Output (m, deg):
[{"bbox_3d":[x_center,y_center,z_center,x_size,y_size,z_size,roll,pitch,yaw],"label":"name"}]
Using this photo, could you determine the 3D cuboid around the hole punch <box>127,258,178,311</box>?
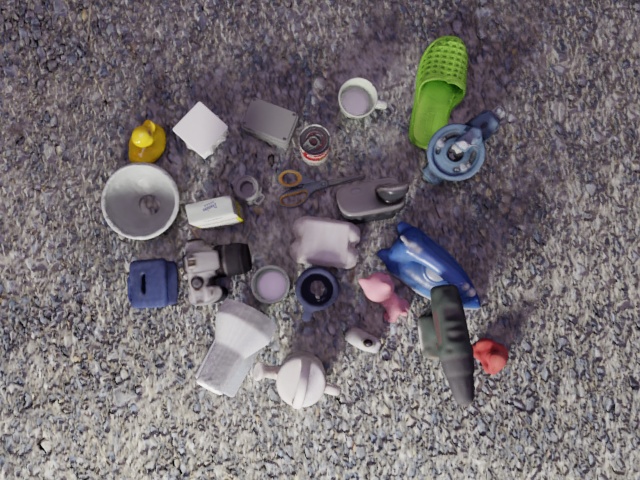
[{"bbox_3d":[-0.361,0.095,1.218,0.101,0.091,0.109,-4,84,-2],"label":"hole punch"}]

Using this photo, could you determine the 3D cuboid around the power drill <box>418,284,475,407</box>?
[{"bbox_3d":[0.258,0.206,1.164,0.075,0.208,0.230,-8,85,-2],"label":"power drill"}]

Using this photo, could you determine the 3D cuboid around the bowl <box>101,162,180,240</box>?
[{"bbox_3d":[-0.380,-0.080,1.243,0.167,0.074,0.167,0,84,-1],"label":"bowl"}]

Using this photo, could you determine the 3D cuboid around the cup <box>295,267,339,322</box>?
[{"bbox_3d":[-0.010,0.117,1.223,0.091,0.095,0.118,20,84,1],"label":"cup"}]

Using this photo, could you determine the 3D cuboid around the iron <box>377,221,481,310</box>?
[{"bbox_3d":[0.253,0.067,1.211,0.258,0.141,0.119,36,85,2],"label":"iron"}]

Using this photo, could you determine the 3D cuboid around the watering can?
[{"bbox_3d":[-0.046,0.286,1.156,0.173,0.194,0.101,-7,84,-2],"label":"watering can"}]

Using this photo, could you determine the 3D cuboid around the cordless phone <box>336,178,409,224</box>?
[{"bbox_3d":[0.112,-0.094,1.201,0.147,0.185,0.094,-14,85,-2],"label":"cordless phone"}]

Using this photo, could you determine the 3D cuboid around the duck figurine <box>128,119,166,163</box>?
[{"bbox_3d":[-0.386,-0.215,1.251,0.077,0.086,0.104,28,84,2],"label":"duck figurine"}]

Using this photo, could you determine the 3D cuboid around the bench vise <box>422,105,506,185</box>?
[{"bbox_3d":[0.306,-0.220,1.201,0.121,0.219,0.207,29,84,2],"label":"bench vise"}]

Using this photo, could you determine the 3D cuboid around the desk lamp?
[{"bbox_3d":[-0.174,0.223,1.149,0.118,0.213,0.203,27,84,2],"label":"desk lamp"}]

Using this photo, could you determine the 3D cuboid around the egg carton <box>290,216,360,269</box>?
[{"bbox_3d":[0.011,0.004,1.247,0.150,0.069,0.107,6,84,-1],"label":"egg carton"}]

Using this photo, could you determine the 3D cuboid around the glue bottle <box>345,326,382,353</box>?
[{"bbox_3d":[0.094,0.208,1.177,0.078,0.173,0.037,23,84,1],"label":"glue bottle"}]

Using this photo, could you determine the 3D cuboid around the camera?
[{"bbox_3d":[-0.215,0.062,1.220,0.137,0.101,0.143,-9,85,-2],"label":"camera"}]

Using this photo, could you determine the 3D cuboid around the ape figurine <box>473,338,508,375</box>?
[{"bbox_3d":[0.370,0.249,1.221,0.076,0.092,0.078,0,84,-1],"label":"ape figurine"}]

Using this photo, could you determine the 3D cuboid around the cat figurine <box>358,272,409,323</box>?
[{"bbox_3d":[0.139,0.116,1.215,0.067,0.117,0.128,-43,87,-5],"label":"cat figurine"}]
